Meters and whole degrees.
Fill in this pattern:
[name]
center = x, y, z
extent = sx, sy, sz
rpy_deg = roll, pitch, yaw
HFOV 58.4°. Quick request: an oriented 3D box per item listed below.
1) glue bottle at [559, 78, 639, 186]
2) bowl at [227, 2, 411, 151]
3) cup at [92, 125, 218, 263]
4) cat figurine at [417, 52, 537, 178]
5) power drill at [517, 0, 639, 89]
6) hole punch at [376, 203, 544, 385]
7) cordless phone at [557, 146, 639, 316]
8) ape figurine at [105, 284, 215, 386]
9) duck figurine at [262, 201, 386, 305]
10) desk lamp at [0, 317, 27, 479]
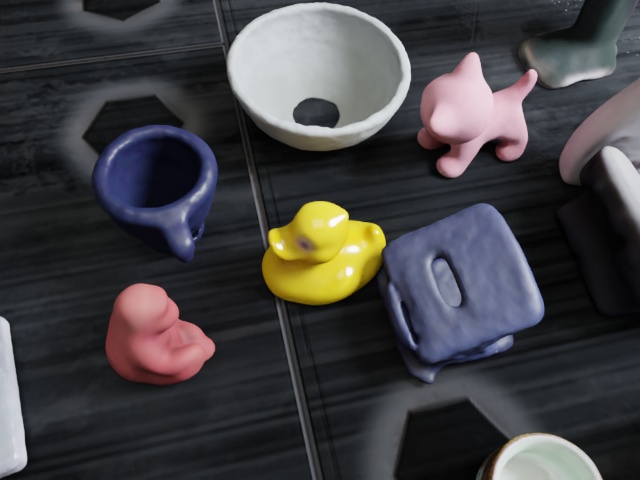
[glue bottle]
center = 0.270, -0.107, 0.483
extent = 0.078, 0.173, 0.037
rpy_deg = 3, 60, -1
[bowl]
center = -0.001, -0.142, 0.544
extent = 0.167, 0.075, 0.167
rpy_deg = 1, 61, -2
[cup]
center = -0.119, -0.019, 0.457
extent = 0.092, 0.095, 0.117
rpy_deg = -21, 64, -14
[cat figurine]
center = 0.138, -0.117, 0.513
extent = 0.128, 0.118, 0.067
rpy_deg = -20, 63, -14
[power drill]
center = 0.270, -0.249, 0.542
extent = 0.230, 0.208, 0.075
rpy_deg = -17, 63, -12
[hole punch]
center = 0.101, 0.040, 0.438
extent = 0.101, 0.091, 0.108
rpy_deg = -13, 62, -10
[cordless phone]
center = 0.271, -0.030, 0.432
extent = 0.094, 0.185, 0.147
rpy_deg = -12, 62, -9
[ape figurine]
center = -0.121, 0.062, 0.412
extent = 0.076, 0.092, 0.077
rpy_deg = -16, 63, -11
[duck figurine]
center = 0.004, 0.002, 0.457
extent = 0.104, 0.086, 0.077
rpy_deg = -12, 62, -10
[desk lamp]
center = -0.276, 0.041, 0.346
extent = 0.118, 0.213, 0.203
rpy_deg = -19, 63, -13
